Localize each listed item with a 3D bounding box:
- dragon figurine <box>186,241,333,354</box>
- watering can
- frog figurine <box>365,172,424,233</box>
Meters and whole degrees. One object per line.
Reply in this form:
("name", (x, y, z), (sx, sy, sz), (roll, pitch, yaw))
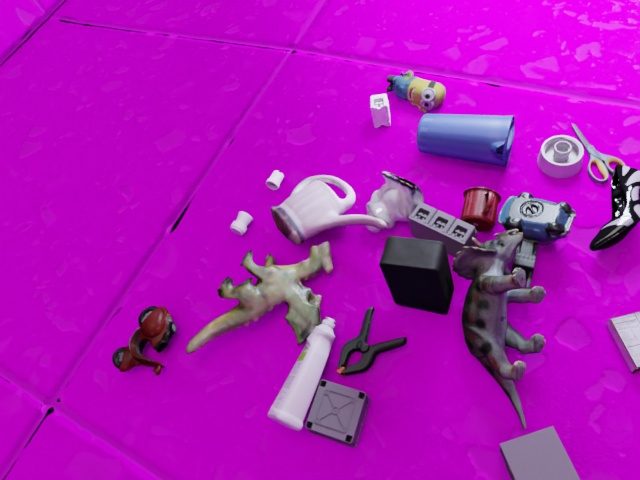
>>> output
("dragon figurine", (-0.112, 0.159, 1.252), (0.244, 0.416, 0.120), (28, -20, 20))
("watering can", (0.004, -0.067, 1.339), (0.225, 0.102, 0.353), (-34, 38, -9))
("frog figurine", (0.189, -0.084, 1.338), (0.139, 0.158, 0.123), (30, 16, 27))
